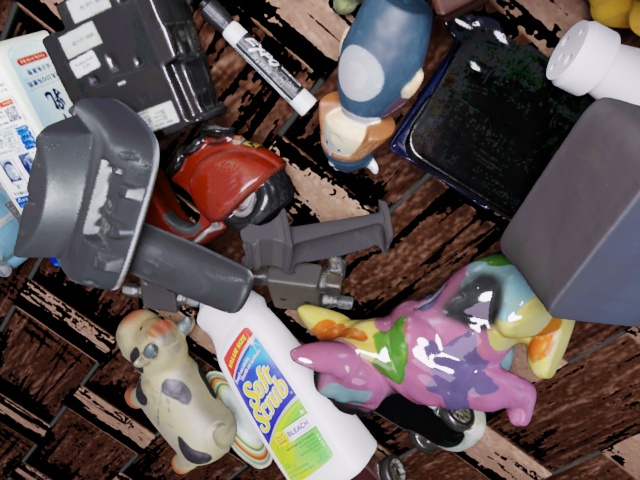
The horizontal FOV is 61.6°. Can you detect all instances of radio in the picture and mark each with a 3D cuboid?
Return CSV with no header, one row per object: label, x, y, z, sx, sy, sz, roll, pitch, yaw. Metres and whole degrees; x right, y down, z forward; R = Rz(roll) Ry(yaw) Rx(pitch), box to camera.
radio,0.252,-0.004,0.375,0.229,0.073,0.131,9,128,-22

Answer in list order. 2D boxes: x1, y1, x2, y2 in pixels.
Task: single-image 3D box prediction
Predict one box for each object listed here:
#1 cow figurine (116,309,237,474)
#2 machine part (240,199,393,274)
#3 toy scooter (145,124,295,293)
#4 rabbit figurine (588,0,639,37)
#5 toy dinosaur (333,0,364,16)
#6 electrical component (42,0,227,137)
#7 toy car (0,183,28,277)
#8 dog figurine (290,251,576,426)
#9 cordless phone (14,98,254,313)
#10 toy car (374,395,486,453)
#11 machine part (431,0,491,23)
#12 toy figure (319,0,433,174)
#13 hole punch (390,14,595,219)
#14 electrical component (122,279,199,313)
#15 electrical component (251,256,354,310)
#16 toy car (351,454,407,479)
cow figurine,-0.166,0.166,0.614,0.127,0.085,0.195,-32,92,44
machine part,-0.001,-0.001,0.477,0.139,0.039,0.084,-9,150,-12
toy scooter,-0.119,-0.044,0.497,0.184,0.075,0.135,-37,90,25
rabbit figurine,0.182,-0.159,0.279,0.173,0.162,0.121,6,133,-24
toy dinosaur,-0.100,-0.277,0.342,0.471,0.105,0.198,33,130,-12
electrical component,-0.156,-0.149,0.448,0.115,0.058,0.134,-12,109,18
toy car,-0.391,0.001,0.574,0.162,0.103,0.109,-17,114,20
dog figurine,0.087,0.080,0.477,0.219,0.108,0.191,10,116,-3
cordless phone,-0.130,-0.015,0.433,0.184,0.089,0.146,23,115,-7
toy car,0.083,0.165,0.581,0.202,0.056,0.073,31,128,-3
machine part,0.065,-0.213,0.297,0.056,0.179,0.179,-19,114,22
toy figure,0.032,-0.107,0.401,0.058,0.064,0.154,-7,142,-27
hole punch,0.126,-0.087,0.414,0.142,0.092,0.115,32,92,-3
electrical component,-0.176,0.048,0.595,0.094,0.021,0.063,10,121,9
electrical component,-0.019,0.037,0.539,0.102,0.045,0.078,3,149,15
toy car,0.020,0.237,0.639,0.202,0.053,0.089,45,125,-8
